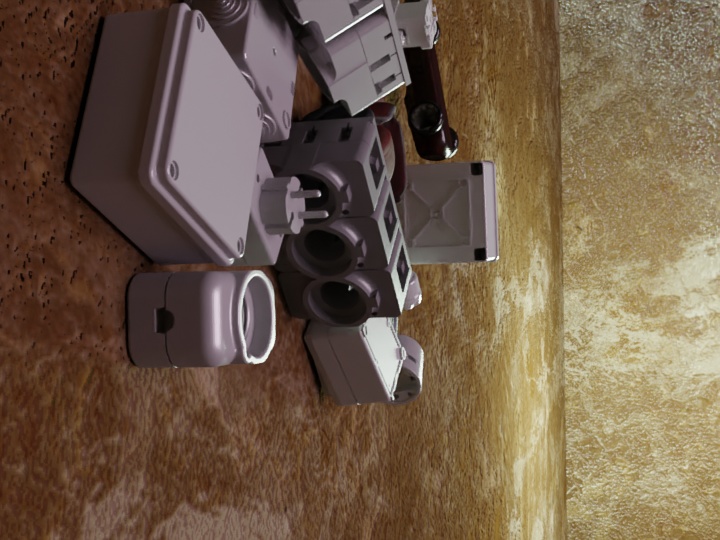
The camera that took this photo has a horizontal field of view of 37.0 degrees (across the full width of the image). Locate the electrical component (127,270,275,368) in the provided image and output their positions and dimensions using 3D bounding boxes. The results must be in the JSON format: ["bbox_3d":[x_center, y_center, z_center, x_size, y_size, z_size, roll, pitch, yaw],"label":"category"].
[{"bbox_3d":[-0.087,0.028,0.632,0.095,0.059,0.053,2,87,-73],"label":"electrical component"}]

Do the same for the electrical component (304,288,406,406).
[{"bbox_3d":[-0.009,0.059,0.902,0.061,0.061,0.096,-70,145,-50],"label":"electrical component"}]

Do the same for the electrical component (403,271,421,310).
[{"bbox_3d":[0.043,0.009,1.114,0.035,0.035,0.061,-67,148,-55],"label":"electrical component"}]

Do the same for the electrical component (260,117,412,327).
[{"bbox_3d":[-0.022,-0.032,0.805,0.061,0.089,0.150,-74,155,-46],"label":"electrical component"}]

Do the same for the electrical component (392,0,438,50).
[{"bbox_3d":[0.044,-0.249,1.097,0.081,0.064,0.042,-75,156,-44],"label":"electrical component"}]

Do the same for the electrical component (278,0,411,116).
[{"bbox_3d":[-0.031,-0.197,0.735,0.105,0.060,0.186,55,-4,24],"label":"electrical component"}]

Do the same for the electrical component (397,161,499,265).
[{"bbox_3d":[0.089,-0.060,1.150,0.056,0.109,0.108,-10,98,-70],"label":"electrical component"}]

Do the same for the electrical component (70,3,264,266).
[{"bbox_3d":[-0.103,-0.071,0.597,0.108,0.056,0.108,56,36,-61],"label":"electrical component"}]

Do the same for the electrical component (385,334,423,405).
[{"bbox_3d":[0.035,0.096,1.046,0.047,0.055,0.055,-76,158,-52],"label":"electrical component"}]

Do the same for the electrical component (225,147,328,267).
[{"bbox_3d":[-0.060,-0.041,0.702,0.065,0.077,0.047,71,24,-45],"label":"electrical component"}]

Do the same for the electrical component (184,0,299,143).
[{"bbox_3d":[-0.077,-0.138,0.696,0.099,0.048,0.099,63,26,-54],"label":"electrical component"}]
